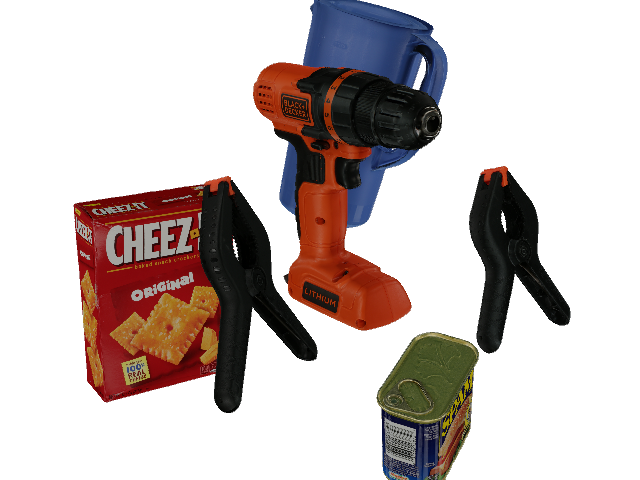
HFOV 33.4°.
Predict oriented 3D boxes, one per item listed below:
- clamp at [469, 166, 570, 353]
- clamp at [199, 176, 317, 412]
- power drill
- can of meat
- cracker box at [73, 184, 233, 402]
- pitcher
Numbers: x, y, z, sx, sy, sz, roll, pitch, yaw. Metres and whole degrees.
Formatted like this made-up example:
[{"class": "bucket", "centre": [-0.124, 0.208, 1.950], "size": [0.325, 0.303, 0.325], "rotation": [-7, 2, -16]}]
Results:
[{"class": "clamp", "centre": [0.173, 0.020, 1.000], "size": [0.120, 0.171, 0.039], "rotation": [-26, 8, -42]}, {"class": "clamp", "centre": [-0.065, 0.043, 1.011], "size": [0.036, 0.210, 0.164], "rotation": [-12, -1, 29]}, {"class": "power drill", "centre": [0.023, -0.033, 0.780], "size": [0.057, 0.188, 0.185], "rotation": [-17, 24, -32]}, {"class": "can of meat", "centre": [0.087, 0.139, 0.858], "size": [0.057, 0.084, 0.102], "rotation": [14, 38, 23]}, {"class": "cracker box", "centre": [-0.180, 0.057, 1.187], "size": [0.163, 0.214, 0.072], "rotation": [-11, 23, -29]}, {"class": "pitcher", "centre": [0.039, -0.138, 1.179], "size": [0.145, 0.243, 0.149], "rotation": [11, 20, -9]}]
